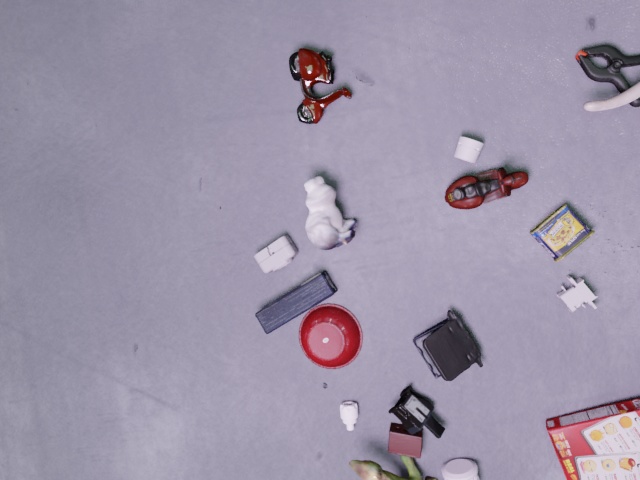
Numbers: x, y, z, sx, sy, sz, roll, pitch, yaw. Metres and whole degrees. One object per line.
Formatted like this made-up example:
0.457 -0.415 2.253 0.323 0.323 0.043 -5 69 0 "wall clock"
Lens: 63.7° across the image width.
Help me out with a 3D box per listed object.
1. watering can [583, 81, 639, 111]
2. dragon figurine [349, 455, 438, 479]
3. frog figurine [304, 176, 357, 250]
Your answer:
0.723 -0.314 1.035 0.347 0.104 0.223 13 95 -2 "watering can"
0.225 0.613 1.103 0.413 0.242 0.122 43 96 11 "dragon figurine"
0.004 -0.060 1.195 0.158 0.140 0.121 47 131 -11 "frog figurine"
